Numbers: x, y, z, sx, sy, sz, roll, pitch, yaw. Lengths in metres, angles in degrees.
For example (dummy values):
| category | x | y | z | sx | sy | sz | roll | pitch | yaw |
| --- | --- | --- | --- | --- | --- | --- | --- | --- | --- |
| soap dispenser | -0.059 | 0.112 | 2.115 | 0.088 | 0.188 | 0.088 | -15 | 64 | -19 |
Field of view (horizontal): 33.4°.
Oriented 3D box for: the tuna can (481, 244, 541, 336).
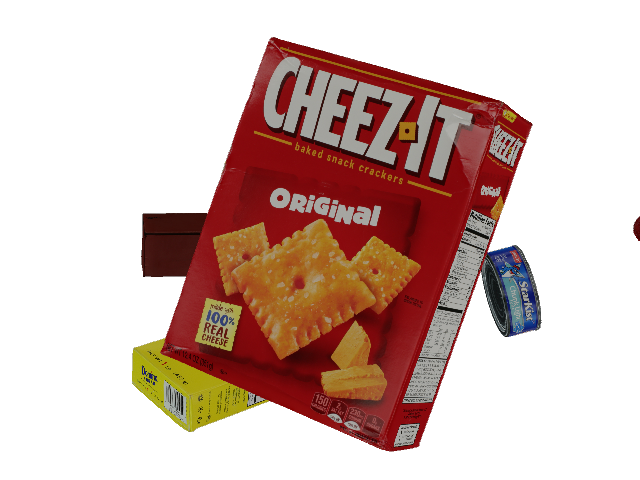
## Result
| category | x | y | z | sx | sy | sz | roll | pitch | yaw |
| --- | --- | --- | --- | --- | --- | --- | --- | --- | --- |
| tuna can | 0.184 | 0.049 | 1.035 | 0.033 | 0.086 | 0.086 | -14 | 1 | -2 |

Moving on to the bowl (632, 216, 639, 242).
| category | x | y | z | sx | sy | sz | roll | pitch | yaw |
| --- | --- | --- | --- | --- | --- | --- | --- | --- | --- |
| bowl | 0.417 | 0.016 | 1.149 | 0.162 | 0.055 | 0.162 | -1 | 25 | 0 |

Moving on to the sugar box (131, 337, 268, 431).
| category | x | y | z | sx | sy | sz | roll | pitch | yaw |
| --- | --- | --- | --- | --- | --- | --- | --- | --- | --- |
| sugar box | -0.072 | 0.109 | 0.972 | 0.175 | 0.048 | 0.093 | -19 | 35 | -37 |

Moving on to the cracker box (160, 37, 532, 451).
| category | x | y | z | sx | sy | sz | roll | pitch | yaw |
| --- | --- | --- | --- | --- | --- | --- | --- | --- | --- |
| cracker box | 0.013 | 0.000 | 0.657 | 0.164 | 0.214 | 0.072 | 20 | 3 | 26 |

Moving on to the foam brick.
| category | x | y | z | sx | sy | sz | roll | pitch | yaw |
| --- | --- | --- | --- | --- | --- | --- | --- | --- | --- |
| foam brick | -0.149 | 0.004 | 1.127 | 0.078 | 0.051 | 0.053 | -1 | 24 | -11 |
